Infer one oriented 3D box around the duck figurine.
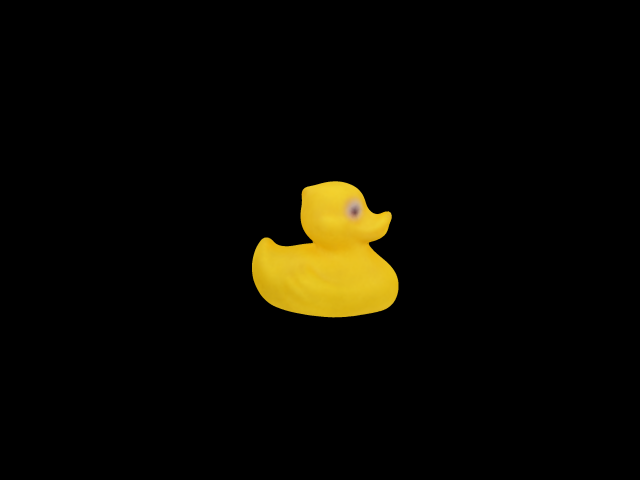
[{"bbox_3d":[0.004,0.001,0.400,0.104,0.086,0.077,2,19,7],"label":"duck figurine"}]
